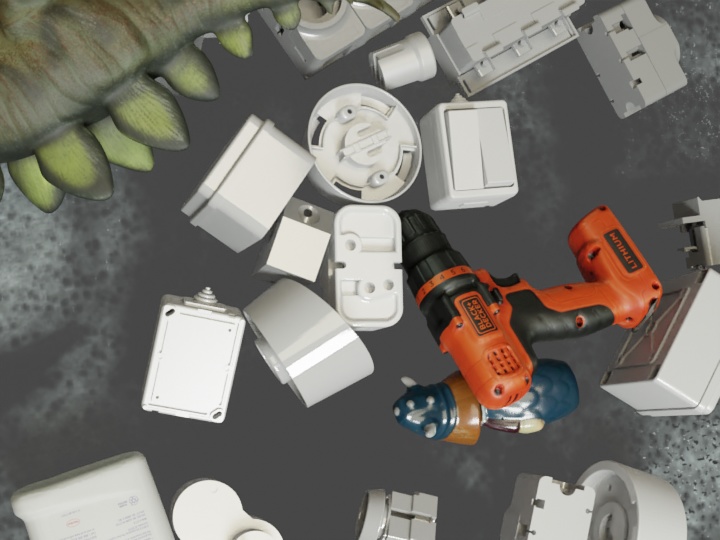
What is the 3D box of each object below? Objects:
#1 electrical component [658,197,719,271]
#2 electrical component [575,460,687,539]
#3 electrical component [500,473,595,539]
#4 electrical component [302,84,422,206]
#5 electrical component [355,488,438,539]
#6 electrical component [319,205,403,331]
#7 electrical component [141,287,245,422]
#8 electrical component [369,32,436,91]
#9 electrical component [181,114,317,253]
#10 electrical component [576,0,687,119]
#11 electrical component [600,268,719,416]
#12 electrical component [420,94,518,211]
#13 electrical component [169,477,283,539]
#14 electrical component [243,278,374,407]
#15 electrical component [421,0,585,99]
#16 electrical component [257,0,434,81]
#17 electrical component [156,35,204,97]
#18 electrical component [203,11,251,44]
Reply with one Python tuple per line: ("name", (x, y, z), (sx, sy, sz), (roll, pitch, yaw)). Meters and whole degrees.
("electrical component", (0.312, -0.033, 0.951), (0.081, 0.042, 0.063), (-8, 88, -14))
("electrical component", (0.217, 0.212, 0.864), (0.060, 0.108, 0.108), (15, 79, -18))
("electrical component", (0.148, 0.214, 0.870), (0.050, 0.056, 0.089), (16, 79, -12))
("electrical component", (0.000, -0.098, 0.868), (0.099, 0.064, 0.099), (2, 83, -14))
("electrical component", (0.028, 0.199, 0.843), (0.055, 0.048, 0.066), (15, 45, -6))
("electrical component", (0.000, 0.000, 0.858), (0.054, 0.059, 0.095), (1, 83, -14))
("electrical component", (-0.125, 0.058, 0.809), (0.062, 0.061, 0.096), (12, 95, -12))
("electrical component", (0.035, -0.173, 0.900), (0.046, 0.040, 0.040), (-22, 89, -10))
("electrical component", (-0.087, -0.064, 0.817), (0.057, 0.113, 0.078), (36, 76, -11))
("electrical component", (0.242, -0.189, 0.949), (0.056, 0.050, 0.089), (-28, 90, -16))
("electrical component", (0.264, 0.062, 0.892), (0.056, 0.109, 0.108), (32, 76, -6))
("electrical component", (0.090, -0.102, 0.893), (0.062, 0.061, 0.096), (-5, 84, -15))
("electrical component", (-0.081, 0.212, 0.802), (0.138, 0.074, 0.052), (43, 75, -6))
("electrical component", (-0.043, 0.054, 0.821), (0.064, 0.099, 0.099), (-33, 92, -10))
("electrical component", (0.125, -0.211, 0.915), (0.121, 0.063, 0.078), (-30, 91, -16))
("electrical component", (-0.004, -0.238, 0.887), (0.150, 0.062, 0.089), (-35, 92, -16))
("electrical component", (-0.171, -0.175, 0.839), (0.089, 0.056, 0.050), (12, 80, -12))
("electrical component", (-0.109, -0.216, 0.861), (0.048, 0.055, 0.066), (-5, 84, -15))
